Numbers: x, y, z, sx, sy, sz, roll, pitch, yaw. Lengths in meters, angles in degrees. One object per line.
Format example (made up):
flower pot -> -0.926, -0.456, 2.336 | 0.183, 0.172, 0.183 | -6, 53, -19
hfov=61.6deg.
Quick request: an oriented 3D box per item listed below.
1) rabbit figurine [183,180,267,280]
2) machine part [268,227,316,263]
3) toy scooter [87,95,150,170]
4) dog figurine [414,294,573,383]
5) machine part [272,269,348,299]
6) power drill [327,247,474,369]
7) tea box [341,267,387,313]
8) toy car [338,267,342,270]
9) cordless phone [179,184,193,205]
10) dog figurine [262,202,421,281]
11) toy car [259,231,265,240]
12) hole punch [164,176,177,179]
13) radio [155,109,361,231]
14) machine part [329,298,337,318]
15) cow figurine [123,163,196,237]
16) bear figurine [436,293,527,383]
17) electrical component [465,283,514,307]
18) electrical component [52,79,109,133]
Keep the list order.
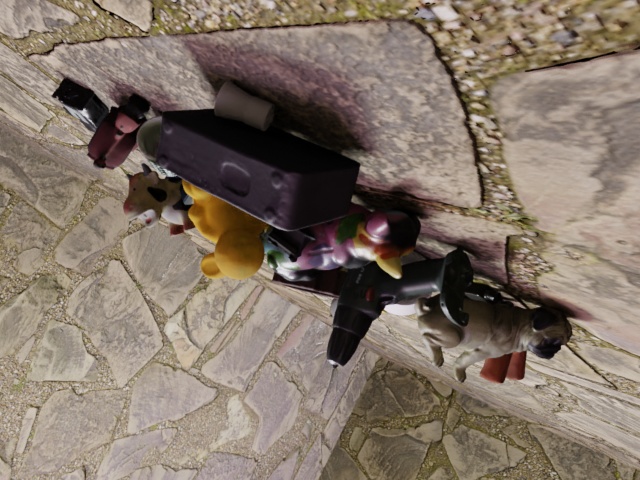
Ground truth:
rabbit figurine -> -0.128, -0.010, 0.755 | 0.122, 0.162, 0.173 | -3, -135, -24
machine part -> -0.018, -0.043, 0.722 | 0.039, 0.139, 0.084 | 30, -174, -39
toy scooter -> -0.358, -0.177, 0.945 | 0.075, 0.135, 0.184 | 31, 169, -21
dog figurine -> 0.262, 0.122, 0.821 | 0.191, 0.121, 0.172 | -28, 132, 33
machine part -> -0.004, 0.081, 1.082 | 0.179, 0.056, 0.179 | 14, 172, 2
power drill -> 0.119, 0.089, 0.806 | 0.207, 0.232, 0.086 | -10, 144, 45
tea box -> 0.085, 0.103, 1.275 | 0.169, 0.068, 0.098 | 33, 168, -14
toy car -> -0.019, 0.013, 1.175 | 0.202, 0.053, 0.089 | 11, 139, 52
cordless phone -> -0.120, -0.091, 0.876 | 0.184, 0.089, 0.146 | 18, 152, -25
dog figurine -> 0.032, 0.004, 0.755 | 0.219, 0.191, 0.108 | 16, 124, 67
toy car -> -0.106, -0.048, 0.959 | 0.202, 0.056, 0.073 | 60, -178, 21
hole punch -> -0.239, -0.108, 1.036 | 0.142, 0.116, 0.092 | 31, 160, -11
radio -> -0.080, -0.092, 0.648 | 0.230, 0.073, 0.131 | 25, -154, 26
machine part -> 0.097, 0.123, 1.151 | 0.079, 0.079, 0.243 | 32, 140, -14
cow figurine -> -0.246, -0.074, 0.924 | 0.085, 0.195, 0.127 | -20, 93, 45
bear figurine -> 0.274, 0.171, 0.990 | 0.196, 0.132, 0.120 | 10, 180, 41
electrical component -> 0.278, 0.096, 0.913 | 0.063, 0.021, 0.094 | 34, 167, -28
electrical component -> -0.459, -0.256, 1.055 | 0.075, 0.048, 0.119 | 26, 168, 12
